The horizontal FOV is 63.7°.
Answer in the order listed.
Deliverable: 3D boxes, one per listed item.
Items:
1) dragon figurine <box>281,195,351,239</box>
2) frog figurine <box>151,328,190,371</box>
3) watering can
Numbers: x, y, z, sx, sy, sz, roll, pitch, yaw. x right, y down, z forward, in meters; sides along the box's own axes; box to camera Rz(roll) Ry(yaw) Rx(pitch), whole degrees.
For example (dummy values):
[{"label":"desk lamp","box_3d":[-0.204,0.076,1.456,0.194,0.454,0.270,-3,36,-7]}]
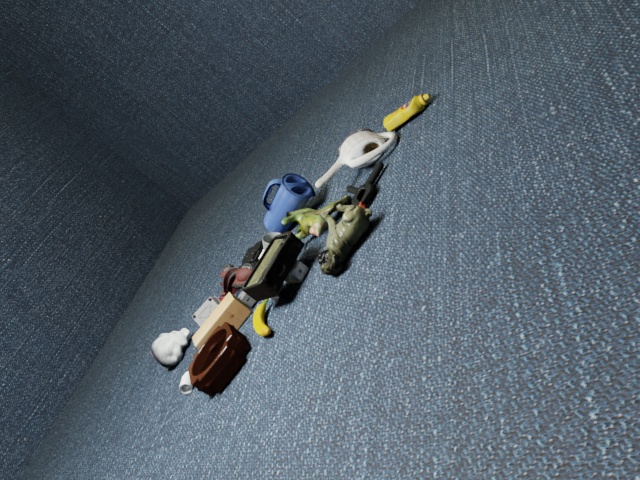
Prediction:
[{"label":"dragon figurine","box_3d":[0.006,-0.092,1.829,0.241,0.121,0.417,-21,16,18]},{"label":"frog figurine","box_3d":[-0.587,0.421,2.058,0.160,0.120,0.139,-43,52,-7]},{"label":"watering can","box_3d":[0.120,-0.311,1.892,0.347,0.102,0.228,-29,24,2]}]
